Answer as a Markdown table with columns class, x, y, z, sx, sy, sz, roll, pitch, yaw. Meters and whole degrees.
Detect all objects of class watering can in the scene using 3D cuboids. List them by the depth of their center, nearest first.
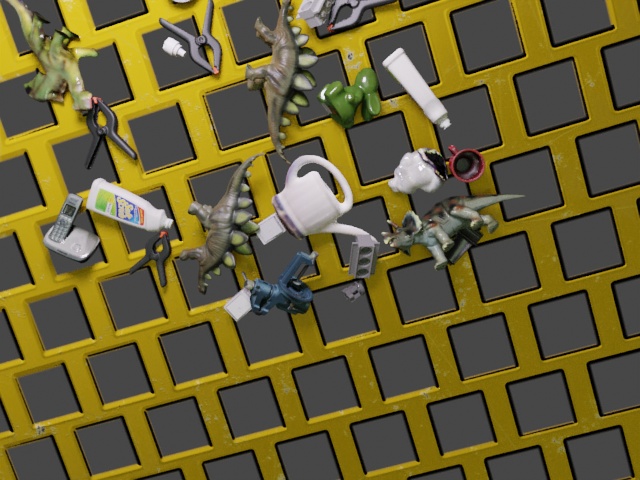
| class | x | y | z | sx | sy | sz | roll | pitch | yaw |
| --- | --- | --- | --- | --- | --- | --- | --- | --- | --- |
| watering can | 0.005 | -0.075 | 1.499 | 0.223 | 0.105 | 0.344 | -32 | 104 | 8 |

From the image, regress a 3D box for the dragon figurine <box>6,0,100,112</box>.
| class | x | y | z | sx | sy | sz | roll | pitch | yaw |
| --- | --- | --- | --- | --- | --- | --- | --- | --- | --- |
| dragon figurine | -0.799 | -0.516 | 1.492 | 0.412 | 0.123 | 0.240 | 36 | 107 | 7 |

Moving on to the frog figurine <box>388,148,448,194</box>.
| class | x | y | z | sx | sy | sz | roll | pitch | yaw |
| --- | --- | --- | --- | --- | --- | --- | --- | --- | --- |
| frog figurine | 0.282 | -0.186 | 1.482 | 0.137 | 0.125 | 0.157 | 39 | 135 | -11 |
